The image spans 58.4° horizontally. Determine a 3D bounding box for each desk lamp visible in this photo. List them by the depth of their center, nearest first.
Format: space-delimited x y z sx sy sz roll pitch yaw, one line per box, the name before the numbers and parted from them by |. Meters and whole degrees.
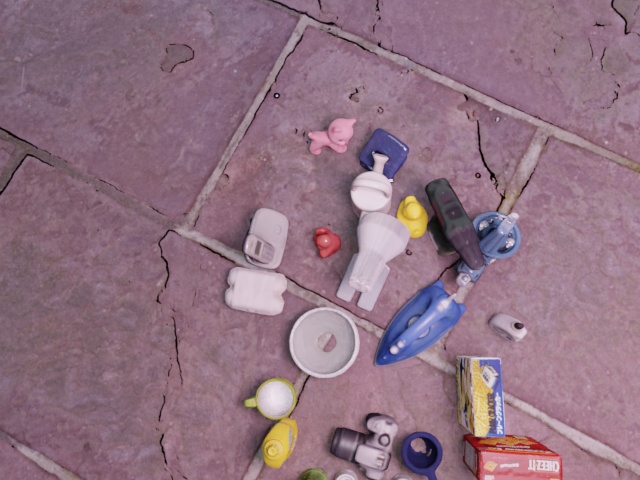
desk lamp | 0.120 0.053 1.336 0.118 0.213 0.203 23 82 8

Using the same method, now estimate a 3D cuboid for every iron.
iron | 0.224 0.209 1.337 0.258 0.141 0.118 -43 80 -4

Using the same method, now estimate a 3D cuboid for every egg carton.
egg carton | -0.158 0.127 1.416 0.150 0.069 0.107 8 81 6

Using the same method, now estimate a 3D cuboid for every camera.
camera | 0.099 0.468 1.321 0.136 0.101 0.143 16 82 7

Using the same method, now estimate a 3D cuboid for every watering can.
watering can | 0.123 -0.121 1.376 0.101 0.194 0.173 -7 79 3

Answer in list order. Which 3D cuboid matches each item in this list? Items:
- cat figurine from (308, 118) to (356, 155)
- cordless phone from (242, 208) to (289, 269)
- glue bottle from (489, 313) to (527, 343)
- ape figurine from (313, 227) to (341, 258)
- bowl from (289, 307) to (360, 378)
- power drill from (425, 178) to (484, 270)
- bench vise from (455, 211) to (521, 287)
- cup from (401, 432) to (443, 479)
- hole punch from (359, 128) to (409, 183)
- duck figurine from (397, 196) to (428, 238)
cat figurine | 0.030 -0.268 1.448 0.127 0.118 0.067 -6 79 3
cordless phone | -0.139 -0.011 1.381 0.094 0.185 0.148 8 81 6
glue bottle | 0.438 0.200 1.306 0.078 0.173 0.037 40 85 10
ape figurine | 0.013 0.005 1.414 0.076 0.092 0.078 9 81 6
bowl | 0.013 0.247 1.380 0.167 0.075 0.167 -1 80 4
power drill | 0.309 -0.025 1.338 0.075 0.208 0.229 -23 79 0
bench vise | 0.398 0.019 1.318 0.121 0.220 0.207 18 82 8
cup | 0.235 0.493 1.309 0.091 0.095 0.118 -23 79 0
hole punch | 0.161 -0.210 1.442 0.108 0.091 0.101 35 84 9
duck figurine | 0.230 -0.060 1.412 0.077 0.086 0.104 -11 79 3
